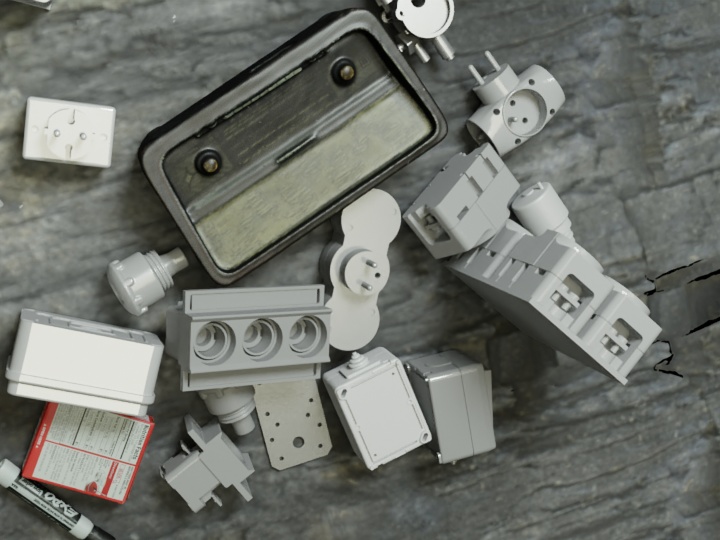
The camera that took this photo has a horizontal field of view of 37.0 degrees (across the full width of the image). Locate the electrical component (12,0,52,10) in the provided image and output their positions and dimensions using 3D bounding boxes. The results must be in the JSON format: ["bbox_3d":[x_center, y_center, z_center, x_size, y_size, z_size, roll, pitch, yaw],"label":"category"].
[{"bbox_3d":[-0.308,-0.267,0.777,0.186,0.060,0.105,12,96,-17],"label":"electrical component"}]

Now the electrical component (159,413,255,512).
[{"bbox_3d":[-0.130,0.166,0.907,0.064,0.042,0.081,-39,106,-5],"label":"electrical component"}]

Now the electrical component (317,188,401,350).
[{"bbox_3d":[0.000,0.000,0.899,0.052,0.074,0.138,10,96,-18],"label":"electrical component"}]

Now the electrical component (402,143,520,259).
[{"bbox_3d":[0.089,-0.055,0.912,0.055,0.050,0.089,51,57,-17],"label":"electrical component"}]

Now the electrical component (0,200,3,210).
[{"bbox_3d":[-0.308,-0.042,0.818,0.055,0.055,0.047,28,94,-18],"label":"electrical component"}]

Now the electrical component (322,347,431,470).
[{"bbox_3d":[0.010,0.111,0.927,0.062,0.061,0.096,-25,105,-10],"label":"electrical component"}]

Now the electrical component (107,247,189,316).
[{"bbox_3d":[-0.170,0.004,0.869,0.062,0.048,0.048,-31,106,-16],"label":"electrical component"}]

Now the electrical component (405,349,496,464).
[{"bbox_3d":[0.084,0.124,0.950,0.061,0.062,0.096,-13,102,-13],"label":"electrical component"}]

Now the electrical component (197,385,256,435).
[{"bbox_3d":[-0.108,0.109,0.904,0.048,0.048,0.062,-26,112,-10],"label":"electrical component"}]

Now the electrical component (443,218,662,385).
[{"bbox_3d":[0.156,0.017,0.887,0.105,0.186,0.060,39,87,-18],"label":"electrical component"}]

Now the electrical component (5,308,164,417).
[{"bbox_3d":[-0.218,0.073,0.849,0.113,0.078,0.057,13,92,-17],"label":"electrical component"}]

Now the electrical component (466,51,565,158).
[{"bbox_3d":[0.124,-0.150,0.925,0.077,0.044,0.079,-41,106,-6],"label":"electrical component"}]

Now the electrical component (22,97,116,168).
[{"bbox_3d":[-0.221,-0.104,0.819,0.066,0.077,0.047,5,98,-17],"label":"electrical component"}]

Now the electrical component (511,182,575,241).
[{"bbox_3d":[0.168,-0.042,0.958,0.040,0.040,0.078,-39,107,-7],"label":"electrical component"}]

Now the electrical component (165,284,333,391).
[{"bbox_3d":[-0.091,0.051,0.871,0.121,0.063,0.078,-2,100,-31],"label":"electrical component"}]
